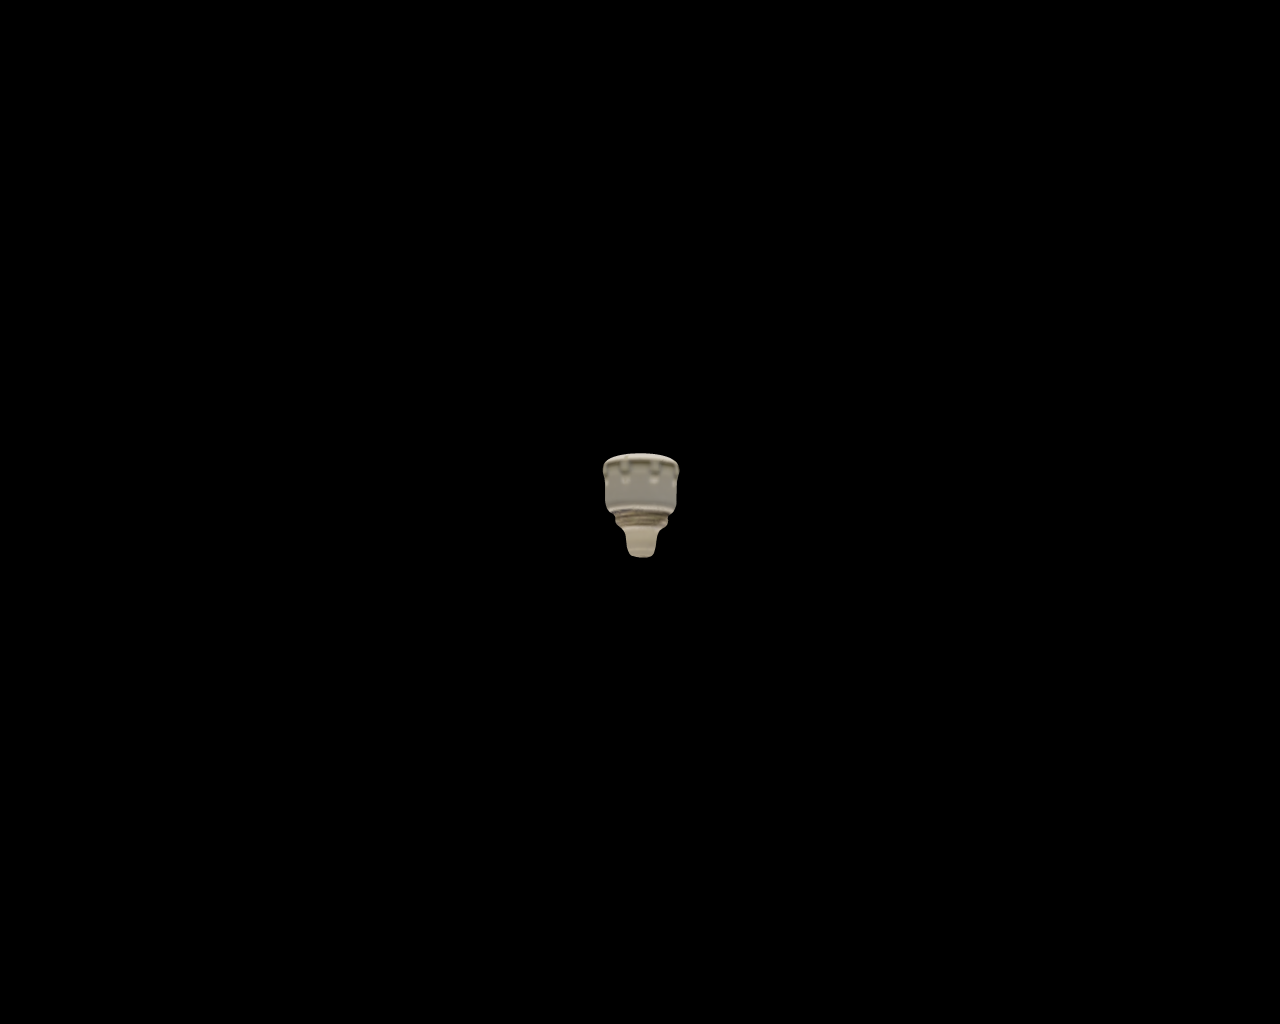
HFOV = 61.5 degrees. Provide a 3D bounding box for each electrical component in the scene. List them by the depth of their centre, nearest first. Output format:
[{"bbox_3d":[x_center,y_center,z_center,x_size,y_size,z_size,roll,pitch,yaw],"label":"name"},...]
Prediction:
[{"bbox_3d":[0.001,-0.003,0.650,0.048,0.062,0.048,0,-7,0],"label":"electrical component"}]
